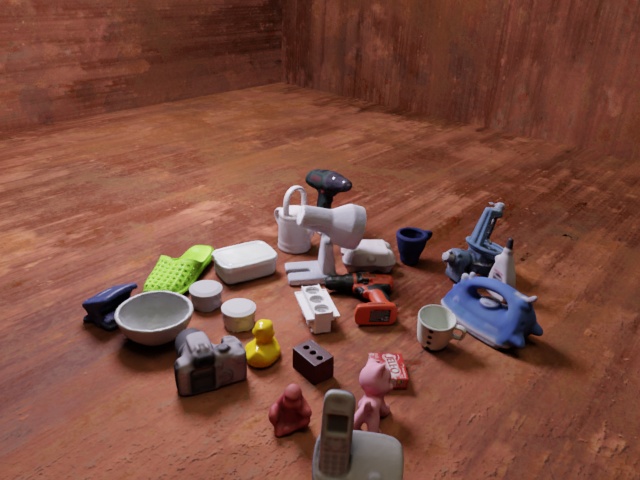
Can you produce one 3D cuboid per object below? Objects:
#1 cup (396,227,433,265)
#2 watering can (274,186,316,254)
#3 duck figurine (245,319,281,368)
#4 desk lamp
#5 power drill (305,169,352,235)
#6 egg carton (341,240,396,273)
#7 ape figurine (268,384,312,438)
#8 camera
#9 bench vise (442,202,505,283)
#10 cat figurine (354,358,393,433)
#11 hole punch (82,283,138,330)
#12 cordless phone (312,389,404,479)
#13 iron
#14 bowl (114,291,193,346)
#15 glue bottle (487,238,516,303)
[{"bbox_3d":[0.272,0.019,1.658,0.118,0.095,0.091,-12,30,-27],"label":"cup"},{"bbox_3d":[-0.065,-0.064,1.676,0.172,0.194,0.101,11,27,16],"label":"watering can"},{"bbox_3d":[-0.123,0.214,1.228,0.077,0.086,0.104,7,27,8],"label":"duck figurine"},{"bbox_3d":[0.014,0.005,1.522,0.203,0.214,0.117,-3,27,-12],"label":"desk lamp"},{"bbox_3d":[0.027,-0.122,1.787,0.076,0.208,0.228,-12,30,-28],"label":"power drill"},{"bbox_3d":[0.135,0.046,1.615,0.150,0.069,0.107,0,26,-6],"label":"egg carton"},{"bbox_3d":[-0.052,0.304,1.047,0.077,0.092,0.076,9,27,12],"label":"ape figurine"},{"bbox_3d":[-0.235,0.228,1.170,0.143,0.101,0.136,-10,29,-25],"label":"camera"},{"bbox_3d":[0.434,0.013,1.547,0.208,0.220,0.121,-21,35,-40],"label":"bench vise"},{"bbox_3d":[0.099,0.285,1.072,0.067,0.118,0.128,10,27,14],"label":"cat figurine"},{"bbox_3d":[-0.487,0.142,1.329,0.100,0.091,0.109,18,30,27],"label":"hole punch"},{"bbox_3d":[0.063,0.324,0.913,0.147,0.185,0.094,4,26,1],"label":"cordless phone"},{"bbox_3d":[0.398,0.148,1.358,0.119,0.141,0.257,-19,34,-38],"label":"iron"},{"bbox_3d":[-0.365,0.185,1.273,0.167,0.075,0.167,3,26,-1],"label":"bowl"},{"bbox_3d":[0.477,0.072,1.484,0.037,0.173,0.078,-11,30,-26],"label":"glue bottle"}]
